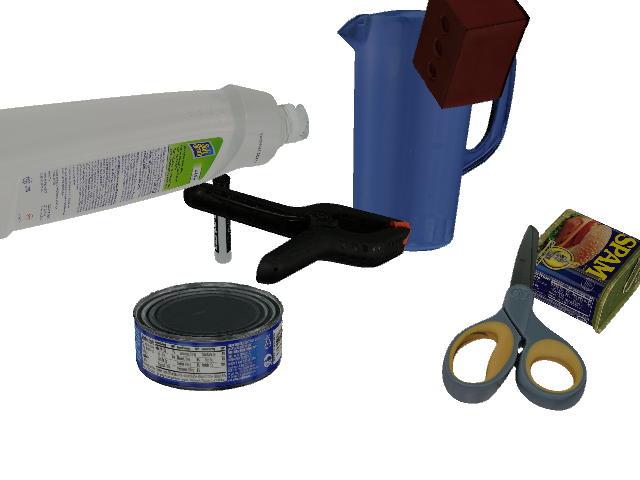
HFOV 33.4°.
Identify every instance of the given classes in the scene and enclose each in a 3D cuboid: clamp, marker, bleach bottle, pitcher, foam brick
[{"bbox_3d":[-0.003,-0.002,0.951,0.209,0.036,0.165,6,25,-27],"label":"clamp"},{"bbox_3d":[-0.107,-0.025,1.159,0.020,0.121,0.020,2,42,-2],"label":"marker"},{"bbox_3d":[-0.131,-0.067,0.806,0.250,0.068,0.103,-11,-27,-21],"label":"bleach bottle"},{"bbox_3d":[0.105,-0.116,1.115,0.149,0.243,0.144,11,15,33],"label":"pitcher"},{"bbox_3d":[0.104,-0.140,0.753,0.051,0.053,0.078,-15,-34,-19],"label":"foam brick"}]

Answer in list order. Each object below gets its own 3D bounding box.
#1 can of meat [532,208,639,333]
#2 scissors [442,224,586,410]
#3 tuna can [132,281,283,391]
[{"bbox_3d":[0.239,0.024,0.967,0.084,0.057,0.101,28,47,28],"label":"can of meat"},{"bbox_3d":[0.147,0.050,0.708,0.096,0.016,0.201,19,38,24],"label":"scissors"},{"bbox_3d":[-0.064,0.054,0.615,0.086,0.034,0.086,0,18,0],"label":"tuna can"}]
